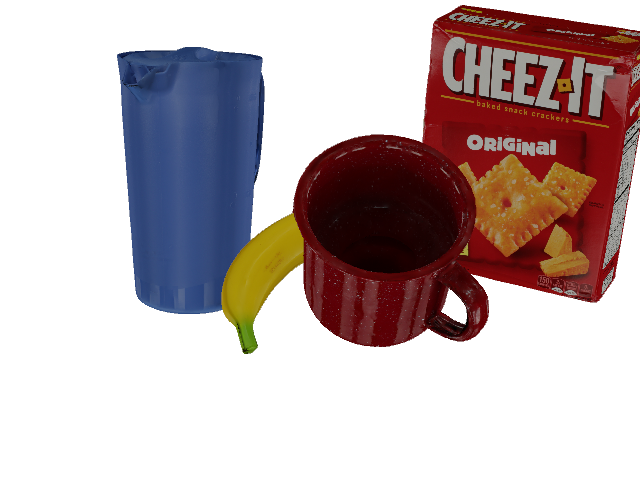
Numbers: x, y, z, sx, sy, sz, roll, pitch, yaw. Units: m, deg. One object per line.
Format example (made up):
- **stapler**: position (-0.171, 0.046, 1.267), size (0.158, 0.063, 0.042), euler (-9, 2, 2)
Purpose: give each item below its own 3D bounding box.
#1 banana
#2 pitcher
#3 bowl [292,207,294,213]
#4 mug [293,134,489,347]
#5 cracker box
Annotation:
- **banana**: position (-0.010, 0.010, 0.814), size (0.197, 0.069, 0.037), euler (-38, -10, -30)
- **pitcher**: position (-0.116, -0.062, 1.017), size (0.149, 0.243, 0.145), euler (-2, 15, -14)
- **bowl**: position (0.051, -0.004, 1.117), size (0.162, 0.055, 0.162), euler (3, 20, -1)
- **mug**: position (0.041, 0.011, 0.569), size (0.117, 0.093, 0.081), euler (36, -28, 21)
- **cracker box**: position (0.168, -0.069, 0.869), size (0.164, 0.214, 0.072), euler (14, 29, 24)
